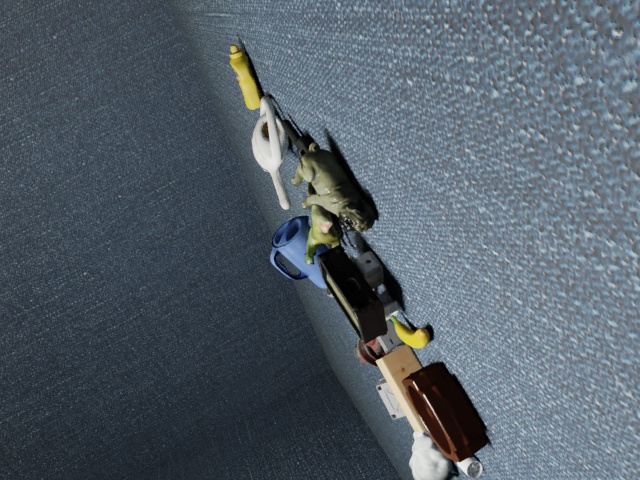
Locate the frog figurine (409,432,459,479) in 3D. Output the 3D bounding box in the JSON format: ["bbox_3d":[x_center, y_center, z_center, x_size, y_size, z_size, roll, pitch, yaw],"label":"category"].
[{"bbox_3d":[0.332,0.666,1.583,0.135,0.123,0.161,-36,69,46],"label":"frog figurine"}]

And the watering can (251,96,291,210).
[{"bbox_3d":[-0.144,-0.254,1.556,0.223,0.104,0.349,157,104,-79],"label":"watering can"}]

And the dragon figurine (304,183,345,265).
[{"bbox_3d":[0.004,-0.073,1.454,0.415,0.122,0.240,-102,6,-74],"label":"dragon figurine"}]
